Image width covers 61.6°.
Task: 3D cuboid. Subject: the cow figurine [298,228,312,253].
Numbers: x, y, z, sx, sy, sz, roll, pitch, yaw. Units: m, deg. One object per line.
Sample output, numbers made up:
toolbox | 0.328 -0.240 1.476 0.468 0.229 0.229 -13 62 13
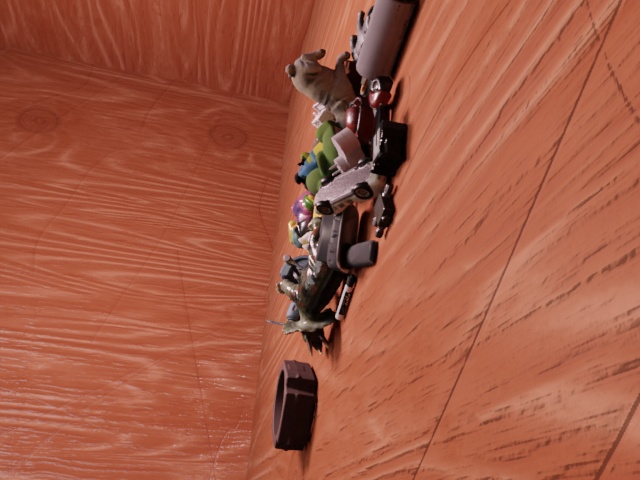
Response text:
cow figurine | -0.005 -0.006 1.482 0.098 0.068 0.167 -45 15 2

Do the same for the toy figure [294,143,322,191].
toy figure | 0.010 -0.208 1.343 0.180 0.082 0.089 -41 60 20

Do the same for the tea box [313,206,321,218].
tea box | 0.030 -0.094 1.384 0.169 0.068 0.098 140 137 -77

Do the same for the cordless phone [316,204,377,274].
cordless phone | 0.069 -0.008 1.098 0.184 0.089 0.146 165 115 -68

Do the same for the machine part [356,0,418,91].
machine part | 0.130 -0.404 1.062 0.243 0.079 0.079 110 166 -45

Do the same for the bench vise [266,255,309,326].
bench vise | -0.065 0.123 1.463 0.223 0.129 0.240 -60 -26 -20

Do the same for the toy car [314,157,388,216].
toy car | 0.058 -0.103 1.069 0.202 0.056 0.073 -21 50 49

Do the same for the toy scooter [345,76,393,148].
toy scooter | 0.099 -0.240 1.103 0.184 0.075 0.135 147 129 -72

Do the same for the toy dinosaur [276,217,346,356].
toy dinosaur | 0.007 0.082 1.246 0.192 0.131 0.404 52 127 54

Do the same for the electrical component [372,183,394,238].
electrical component | 0.116 -0.054 0.971 0.063 0.021 0.094 -95 18 -54

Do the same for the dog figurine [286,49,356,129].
dog figurine | 0.016 -0.334 1.265 0.121 0.172 0.190 110 149 -71

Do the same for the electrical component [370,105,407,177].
electrical component | 0.123 -0.182 0.973 0.074 0.048 0.119 118 159 -62

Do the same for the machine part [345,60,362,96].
machine part | 0.077 -0.384 1.422 0.179 0.056 0.179 -171 89 -82

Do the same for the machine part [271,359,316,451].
machine part | -0.070 0.434 1.425 0.201 0.087 0.201 -146 67 -79

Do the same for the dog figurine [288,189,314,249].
dog figurine | -0.019 -0.088 1.567 0.219 0.108 0.191 125 153 -64

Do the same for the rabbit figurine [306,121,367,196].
rabbit figurine | 0.035 -0.158 1.240 0.170 0.121 0.159 -52 41 35

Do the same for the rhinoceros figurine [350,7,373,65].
rhinoceros figurine | 0.115 -0.458 1.213 0.190 0.073 0.112 126 153 -70
